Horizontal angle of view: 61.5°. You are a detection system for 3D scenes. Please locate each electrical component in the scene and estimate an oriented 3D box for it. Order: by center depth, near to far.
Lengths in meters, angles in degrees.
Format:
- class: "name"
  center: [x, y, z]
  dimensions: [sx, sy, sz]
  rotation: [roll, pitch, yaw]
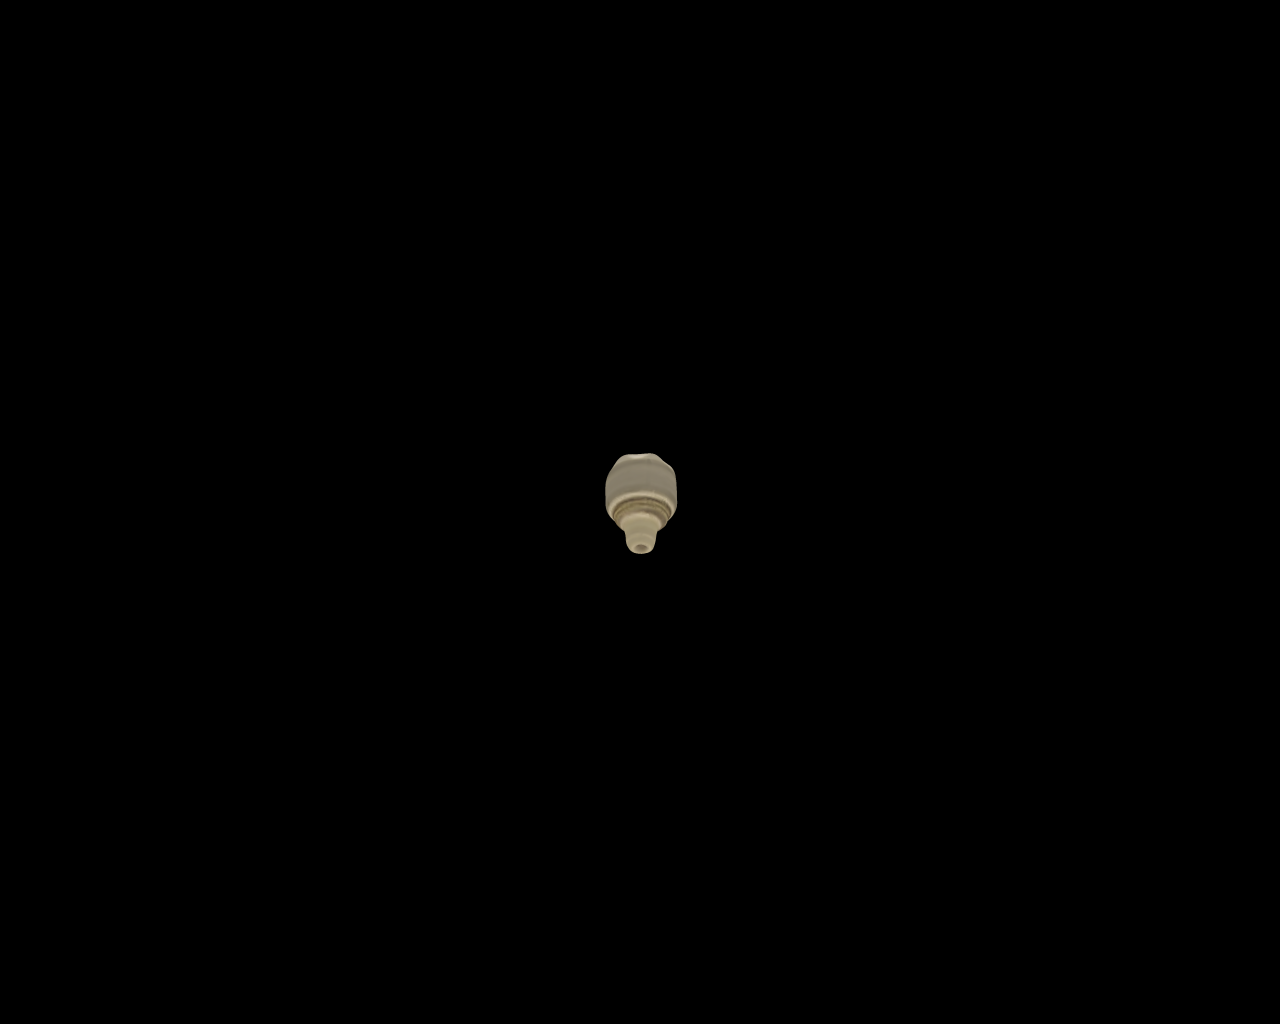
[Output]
- class: "electrical component"
  center: [0.001, -0.003, 0.650]
  dimensions: [0.043, 0.062, 0.043]
  rotation: [0, -36, 0]
